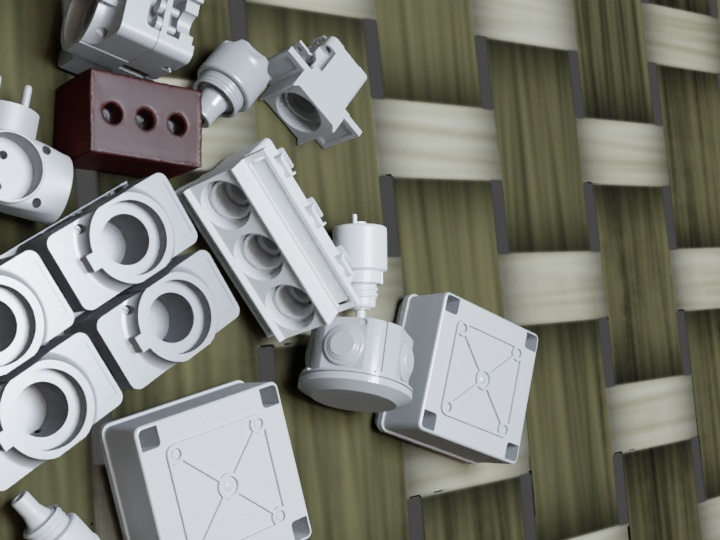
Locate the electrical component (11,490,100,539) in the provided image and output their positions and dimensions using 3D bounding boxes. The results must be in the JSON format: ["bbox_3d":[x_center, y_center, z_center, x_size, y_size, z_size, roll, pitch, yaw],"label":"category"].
[{"bbox_3d":[-0.179,0.154,0.627,0.061,0.035,0.035,54,56,-17],"label":"electrical component"}]

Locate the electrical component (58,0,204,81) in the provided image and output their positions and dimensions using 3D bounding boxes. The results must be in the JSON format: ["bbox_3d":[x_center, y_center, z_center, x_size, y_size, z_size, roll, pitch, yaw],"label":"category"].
[{"bbox_3d":[-0.145,-0.149,0.659,0.056,0.089,0.050,19,73,-36],"label":"electrical component"}]

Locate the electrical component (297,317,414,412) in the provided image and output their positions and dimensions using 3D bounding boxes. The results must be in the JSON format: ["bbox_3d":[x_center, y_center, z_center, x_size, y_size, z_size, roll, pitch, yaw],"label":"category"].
[{"bbox_3d":[-0.001,0.067,0.754,0.080,0.080,0.051,23,65,-35],"label":"electrical component"}]

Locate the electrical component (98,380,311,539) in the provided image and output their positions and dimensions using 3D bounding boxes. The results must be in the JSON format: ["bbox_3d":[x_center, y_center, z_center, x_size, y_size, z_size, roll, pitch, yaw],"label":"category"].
[{"bbox_3d":[-0.097,0.135,0.682,0.109,0.056,0.108,-16,94,-39],"label":"electrical component"}]

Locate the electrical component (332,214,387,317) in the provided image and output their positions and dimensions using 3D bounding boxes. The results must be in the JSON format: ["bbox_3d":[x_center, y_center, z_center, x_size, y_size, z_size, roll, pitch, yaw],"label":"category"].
[{"bbox_3d":[0.000,0.000,0.788,0.040,0.040,0.078,5,82,-38],"label":"electrical component"}]

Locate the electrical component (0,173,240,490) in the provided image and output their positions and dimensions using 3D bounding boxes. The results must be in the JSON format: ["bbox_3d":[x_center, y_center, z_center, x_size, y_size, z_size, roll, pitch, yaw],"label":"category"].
[{"bbox_3d":[-0.171,0.032,0.633,0.186,0.060,0.105,-38,108,-36],"label":"electrical component"}]

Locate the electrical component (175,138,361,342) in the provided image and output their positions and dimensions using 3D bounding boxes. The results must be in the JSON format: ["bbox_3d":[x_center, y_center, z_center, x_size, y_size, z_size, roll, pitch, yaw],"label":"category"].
[{"bbox_3d":[-0.057,-0.022,0.729,0.121,0.079,0.063,59,32,-17],"label":"electrical component"}]

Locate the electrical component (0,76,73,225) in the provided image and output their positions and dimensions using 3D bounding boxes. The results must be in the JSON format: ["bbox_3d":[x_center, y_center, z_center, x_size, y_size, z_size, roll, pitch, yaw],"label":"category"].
[{"bbox_3d":[-0.209,-0.074,0.626,0.077,0.044,0.079,16,74,-37],"label":"electrical component"}]

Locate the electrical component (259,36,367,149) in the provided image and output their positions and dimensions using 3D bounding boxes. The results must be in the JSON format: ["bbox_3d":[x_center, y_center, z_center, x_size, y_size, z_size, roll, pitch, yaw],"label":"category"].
[{"bbox_3d":[-0.031,-0.132,0.780,0.081,0.042,0.063,49,56,-24],"label":"electrical component"}]

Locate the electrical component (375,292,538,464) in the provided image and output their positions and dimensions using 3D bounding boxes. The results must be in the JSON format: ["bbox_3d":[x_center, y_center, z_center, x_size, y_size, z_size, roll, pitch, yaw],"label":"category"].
[{"bbox_3d":[0.076,0.085,0.828,0.109,0.056,0.108,25,69,-34],"label":"electrical component"}]

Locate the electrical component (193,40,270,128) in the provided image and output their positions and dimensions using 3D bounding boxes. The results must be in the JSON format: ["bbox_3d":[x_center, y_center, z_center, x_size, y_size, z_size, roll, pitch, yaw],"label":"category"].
[{"bbox_3d":[-0.092,-0.123,0.728,0.043,0.043,0.062,47,59,-24],"label":"electrical component"}]
